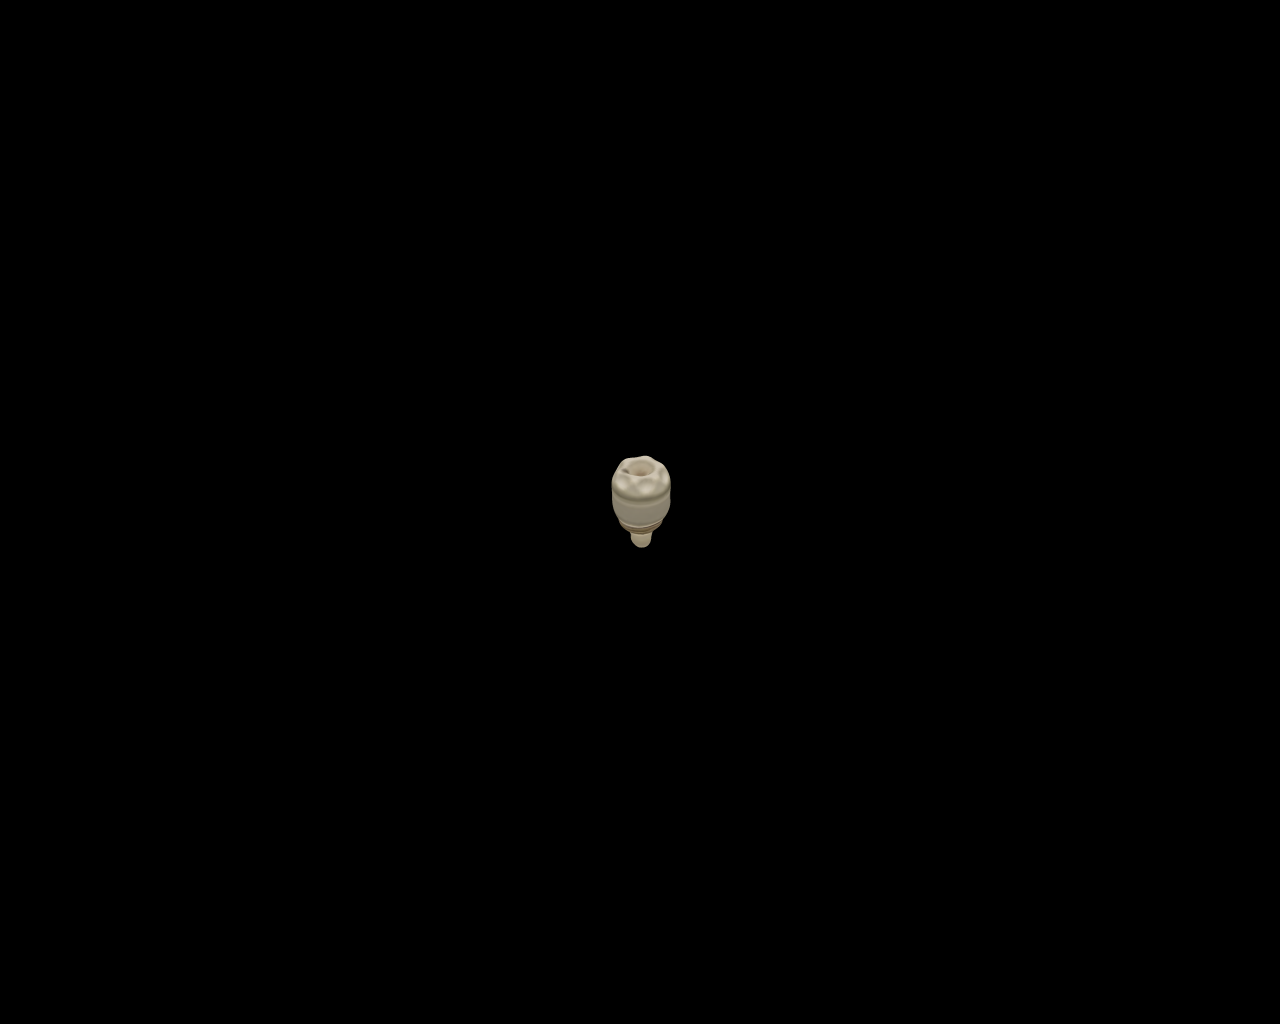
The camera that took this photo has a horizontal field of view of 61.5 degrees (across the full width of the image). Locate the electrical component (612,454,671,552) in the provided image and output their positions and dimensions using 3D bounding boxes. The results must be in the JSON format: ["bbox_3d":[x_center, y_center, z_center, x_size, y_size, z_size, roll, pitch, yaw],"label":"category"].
[{"bbox_3d":[0.001,-0.003,0.650,0.035,0.061,0.035,0,38,0],"label":"electrical component"}]
